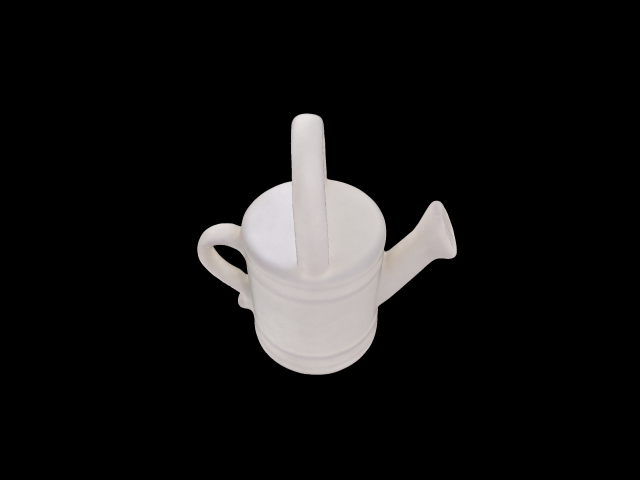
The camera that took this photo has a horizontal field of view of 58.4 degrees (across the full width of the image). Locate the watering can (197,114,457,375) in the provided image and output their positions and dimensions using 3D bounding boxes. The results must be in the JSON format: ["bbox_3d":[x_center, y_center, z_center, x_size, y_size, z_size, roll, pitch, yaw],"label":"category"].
[{"bbox_3d":[0.004,0.000,0.402,0.173,0.194,0.100,-15,49,-13],"label":"watering can"}]
